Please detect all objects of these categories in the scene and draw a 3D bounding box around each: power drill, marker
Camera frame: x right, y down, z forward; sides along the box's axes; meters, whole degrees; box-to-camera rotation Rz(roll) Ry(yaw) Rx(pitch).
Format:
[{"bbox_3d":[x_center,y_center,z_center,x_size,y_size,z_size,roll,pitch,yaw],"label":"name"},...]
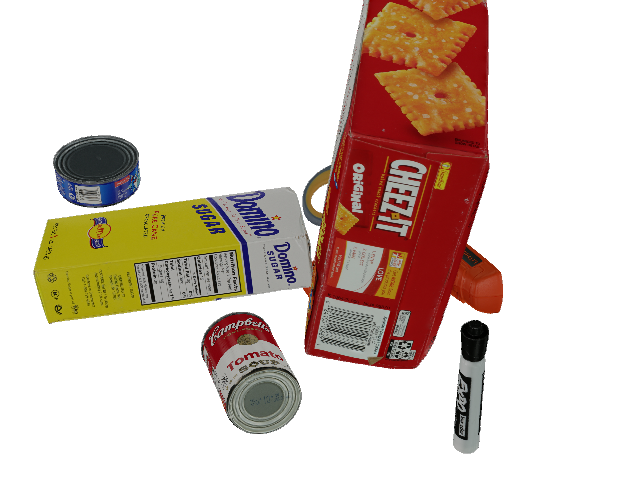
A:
[{"bbox_3d":[0.090,0.058,1.106,0.187,0.057,0.185,-10,27,-18],"label":"power drill"},{"bbox_3d":[0.104,0.102,0.739,0.020,0.121,0.020,-1,39,1],"label":"marker"}]

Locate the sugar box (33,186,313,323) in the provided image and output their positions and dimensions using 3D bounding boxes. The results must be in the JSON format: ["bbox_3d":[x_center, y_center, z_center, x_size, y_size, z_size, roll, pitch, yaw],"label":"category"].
[{"bbox_3d":[-0.097,0.007,0.719,0.176,0.048,0.093,-11,25,-4],"label":"sugar box"}]

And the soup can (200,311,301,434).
[{"bbox_3d":[-0.063,0.116,0.945,0.068,0.068,0.102,0,24,-19],"label":"soup can"}]

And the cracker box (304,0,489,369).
[{"bbox_3d":[0.046,-0.062,0.588,0.072,0.213,0.164,10,-44,0],"label":"cracker box"}]

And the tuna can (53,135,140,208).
[{"bbox_3d":[-0.227,-0.071,1.090,0.086,0.034,0.086,1,38,-1],"label":"tuna can"}]

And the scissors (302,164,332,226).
[{"bbox_3d":[0.026,-0.081,0.922,0.096,0.202,0.016,-6,-37,-2],"label":"scissors"}]
